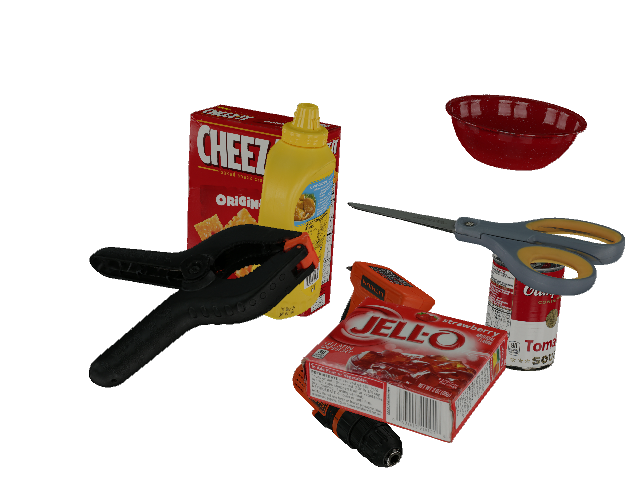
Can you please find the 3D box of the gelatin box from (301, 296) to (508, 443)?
[{"bbox_3d":[0.046,0.066,0.576,0.089,0.030,0.073,13,32,28],"label":"gelatin box"}]

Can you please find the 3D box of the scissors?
[{"bbox_3d":[0.110,0.003,0.749,0.202,0.016,0.096,5,30,12],"label":"scissors"}]

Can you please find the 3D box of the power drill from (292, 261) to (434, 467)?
[{"bbox_3d":[0.054,0.131,1.169,0.057,0.188,0.185,13,16,-41],"label":"power drill"}]

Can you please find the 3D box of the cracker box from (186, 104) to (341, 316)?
[{"bbox_3d":[-0.069,-0.034,1.215,0.164,0.214,0.072,13,22,26],"label":"cracker box"}]

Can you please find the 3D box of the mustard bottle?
[{"bbox_3d":[-0.022,-0.030,0.970,0.058,0.192,0.096,17,23,22],"label":"mustard bottle"}]

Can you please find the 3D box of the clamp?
[{"bbox_3d":[-0.086,0.039,0.732,0.171,0.120,0.039,-13,-38,14],"label":"clamp"}]

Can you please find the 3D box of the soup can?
[{"bbox_3d":[0.192,0.064,1.011,0.068,0.102,0.068,2,16,-1],"label":"soup can"}]

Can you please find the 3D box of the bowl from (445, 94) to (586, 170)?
[{"bbox_3d":[0.221,-0.121,1.231,0.162,0.055,0.162,4,23,-2],"label":"bowl"}]
